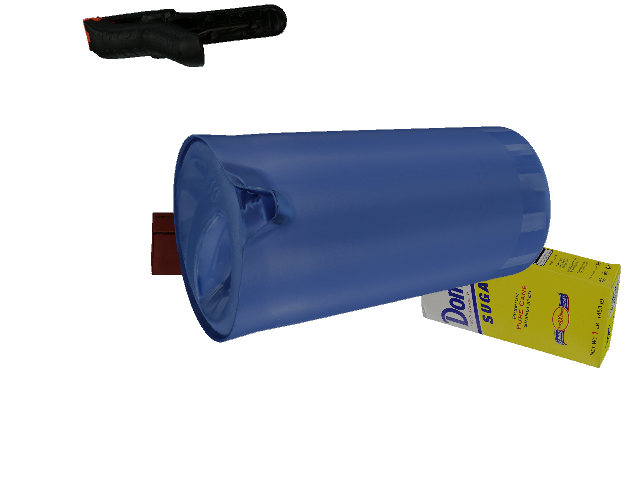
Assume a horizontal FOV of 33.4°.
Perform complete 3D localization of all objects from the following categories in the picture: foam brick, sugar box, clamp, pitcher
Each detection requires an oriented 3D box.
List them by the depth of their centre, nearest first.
[{"bbox_3d":[0.025,-0.013,0.733,0.242,0.145,0.149,-7,34,-24],"label":"pitcher"},{"bbox_3d":[-0.114,-0.167,0.852,0.172,0.039,0.120,15,25,39],"label":"clamp"},{"bbox_3d":[0.182,0.048,0.988,0.176,0.093,0.048,13,33,22],"label":"sugar box"},{"bbox_3d":[-0.142,0.003,1.145,0.078,0.051,0.053,0,25,-10],"label":"foam brick"}]
